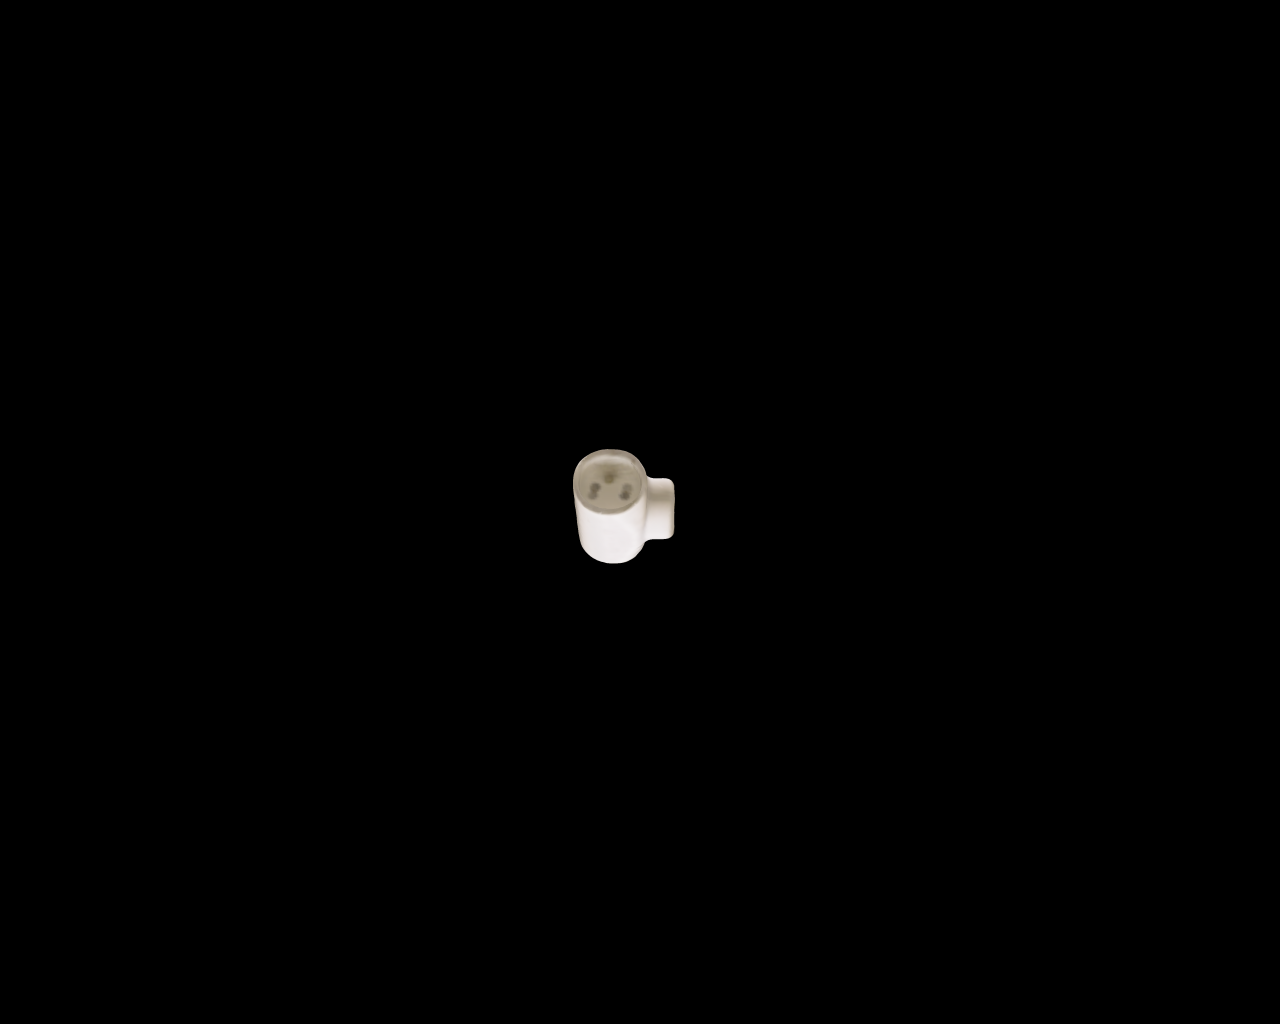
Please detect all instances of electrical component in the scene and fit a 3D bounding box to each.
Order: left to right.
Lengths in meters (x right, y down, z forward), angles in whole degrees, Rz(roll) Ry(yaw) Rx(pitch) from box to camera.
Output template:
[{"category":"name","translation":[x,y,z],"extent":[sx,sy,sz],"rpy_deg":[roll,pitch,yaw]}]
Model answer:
[{"category":"electrical component","translation":[0.001,-0.003,0.650],"extent":[0.079,0.044,0.077],"rpy_deg":[0,-25,0]}]
